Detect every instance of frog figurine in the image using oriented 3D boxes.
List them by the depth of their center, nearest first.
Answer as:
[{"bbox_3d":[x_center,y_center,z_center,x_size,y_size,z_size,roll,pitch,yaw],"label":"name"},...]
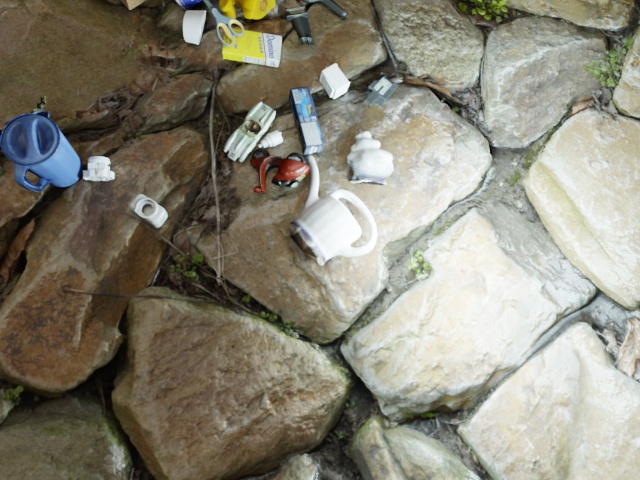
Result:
[{"bbox_3d":[0.149,-0.247,1.529,0.137,0.122,0.160,1,88,11],"label":"frog figurine"}]

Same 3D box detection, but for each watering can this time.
[{"bbox_3d":[0.004,-0.074,1.478,0.226,0.102,0.352,-36,70,-12],"label":"watering can"}]
